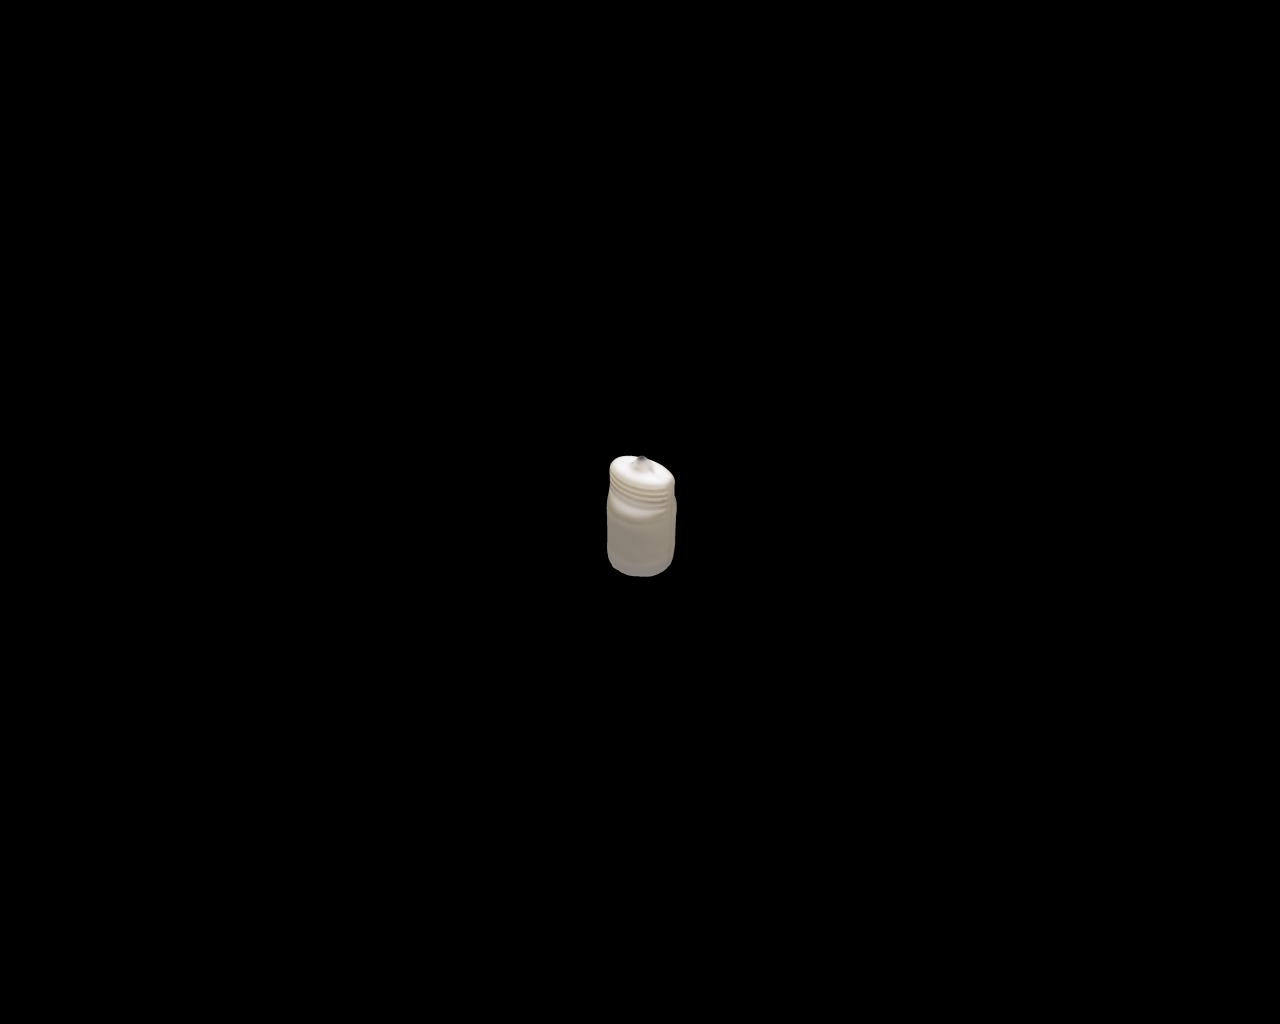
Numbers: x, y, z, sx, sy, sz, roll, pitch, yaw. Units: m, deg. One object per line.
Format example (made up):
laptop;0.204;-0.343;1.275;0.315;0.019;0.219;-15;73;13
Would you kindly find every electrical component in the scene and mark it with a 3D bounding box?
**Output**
electrical component;0.001;-0.003;0.650;0.043;0.080;0.043;0;41;0
